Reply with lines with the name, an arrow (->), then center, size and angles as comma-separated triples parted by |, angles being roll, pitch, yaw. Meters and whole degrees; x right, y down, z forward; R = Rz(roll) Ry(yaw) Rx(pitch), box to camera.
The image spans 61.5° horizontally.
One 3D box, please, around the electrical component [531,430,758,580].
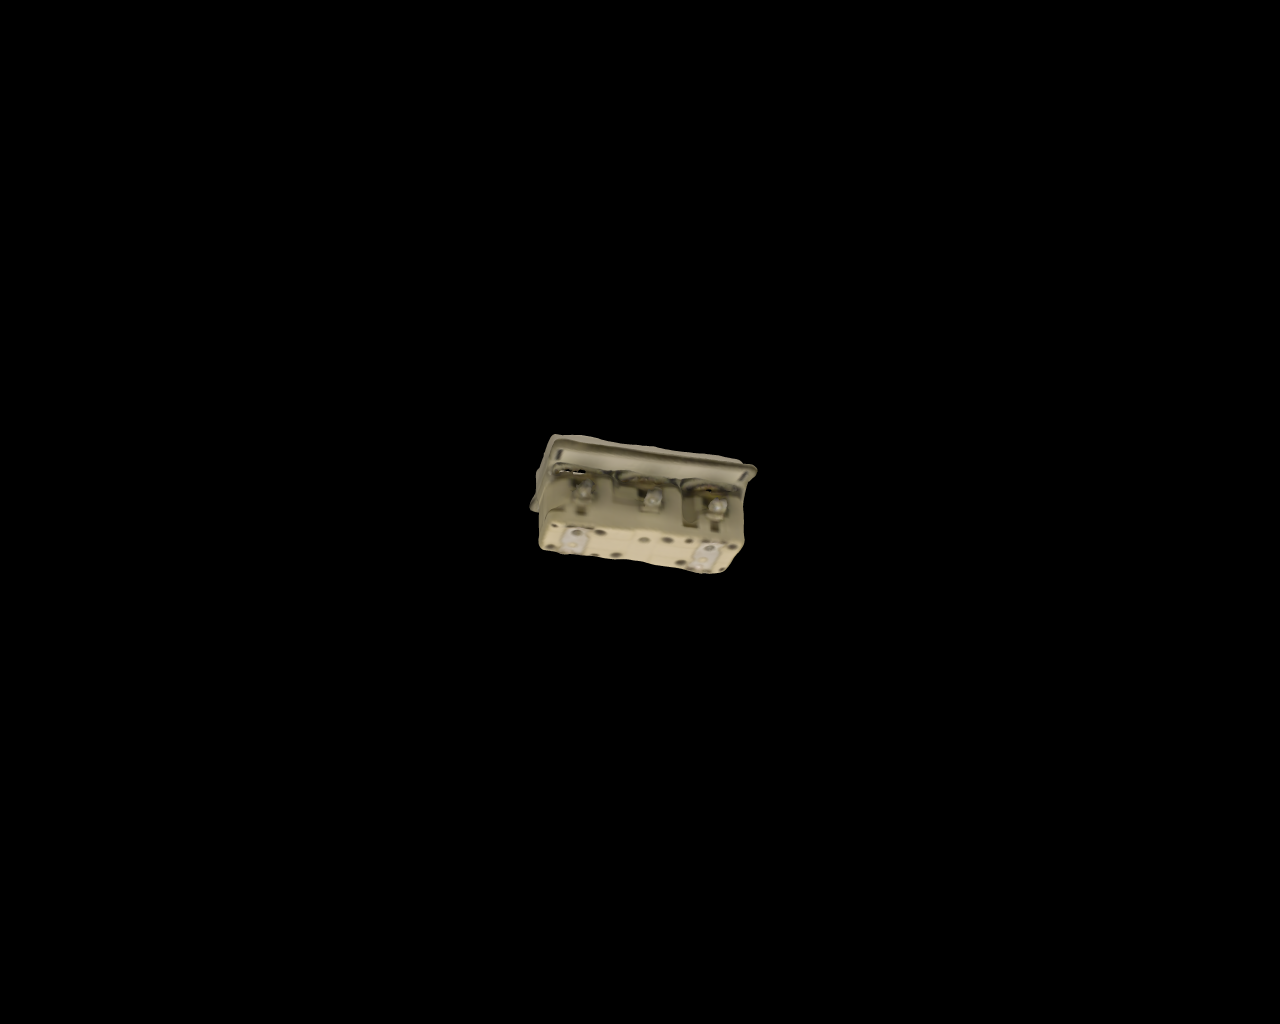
electrical component -> 0.001, -0.003, 0.650 | 0.121, 0.063, 0.078 | 8, -32, -14
